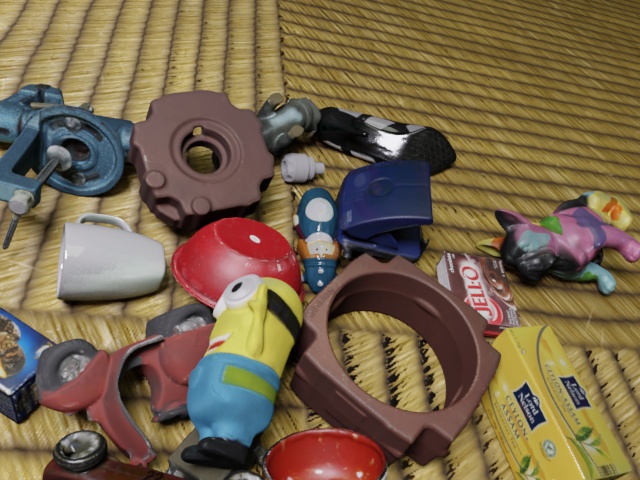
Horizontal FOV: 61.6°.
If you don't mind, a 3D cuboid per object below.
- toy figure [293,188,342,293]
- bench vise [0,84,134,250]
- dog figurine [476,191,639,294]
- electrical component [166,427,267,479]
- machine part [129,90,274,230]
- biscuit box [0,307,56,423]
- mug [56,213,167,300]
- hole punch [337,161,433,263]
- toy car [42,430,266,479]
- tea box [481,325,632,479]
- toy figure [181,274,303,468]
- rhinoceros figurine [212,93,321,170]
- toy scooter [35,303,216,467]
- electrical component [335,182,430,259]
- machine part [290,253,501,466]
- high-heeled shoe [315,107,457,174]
[{"bbox_3d":[-0.003,-0.001,0.707,0.064,0.057,0.154,-17,48,16],"label":"toy figure"},{"bbox_3d":[-0.332,-0.109,0.635,0.223,0.128,0.241,18,34,-15],"label":"bench vise"},{"bbox_3d":[0.350,-0.010,0.809,0.219,0.108,0.191,13,47,-5],"label":"dog figurine"},{"bbox_3d":[-0.094,0.211,0.492,0.078,0.045,0.102,9,38,26],"label":"electrical component"},{"bbox_3d":[-0.142,-0.101,0.657,0.179,0.056,0.179,8,68,-20],"label":"machine part"},{"bbox_3d":[-0.339,0.084,0.502,0.203,0.062,0.059,30,45,7],"label":"biscuit box"},{"bbox_3d":[-0.230,0.019,0.596,0.107,0.080,0.110,9,41,-28],"label":"mug"},{"bbox_3d":[0.082,-0.043,0.675,0.116,0.092,0.142,11,51,-5],"label":"hole punch"},{"bbox_3d":[-0.122,0.207,0.423,0.202,0.089,0.053,8,16,9],"label":"toy car"},{"bbox_3d":[0.243,0.191,0.592,0.068,0.098,0.170,1,48,-20],"label":"tea box"},{"bbox_3d":[-0.070,0.116,0.498,0.082,0.089,0.180,-12,50,28],"label":"toy figure"},{"bbox_3d":[-0.070,-0.153,0.789,0.190,0.112,0.073,-40,87,-28],"label":"rhinoceros figurine"},{"bbox_3d":[-0.158,0.142,0.505,0.184,0.075,0.135,-15,77,-45],"label":"toy scooter"},{"bbox_3d":[0.083,-0.036,0.766,0.115,0.058,0.134,7,47,-17],"label":"electrical component"},{"bbox_3d":[0.079,0.127,0.599,0.201,0.087,0.201,37,49,14],"label":"machine part"},{"bbox_3d":[0.105,-0.167,0.907,0.248,0.086,0.145,10,12,-36],"label":"high-heeled shoe"}]
